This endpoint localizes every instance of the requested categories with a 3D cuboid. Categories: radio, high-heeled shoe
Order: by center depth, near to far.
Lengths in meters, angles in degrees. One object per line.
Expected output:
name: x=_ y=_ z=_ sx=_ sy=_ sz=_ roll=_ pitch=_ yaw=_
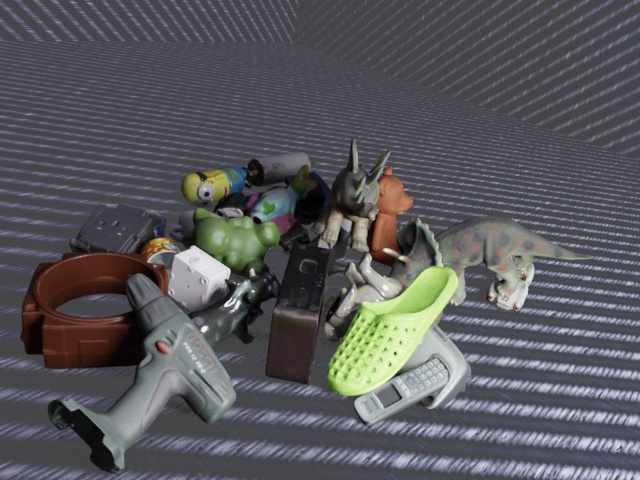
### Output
radio: x=-0.031 y=0.108 z=0.876 sx=0.073 sy=0.131 sz=0.230 roll=10 pitch=28 yaw=0
high-heeled shoe: x=-0.002 y=-0.003 z=1.133 sx=0.145 sy=0.086 sz=0.249 roll=7 pitch=36 yaw=-15

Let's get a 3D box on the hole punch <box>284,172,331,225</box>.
hole punch: x=-0.027 y=-0.103 z=1.314 sx=0.116 sy=0.092 sz=0.142 roll=35 pitch=32 yaw=31

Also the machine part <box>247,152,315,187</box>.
machine part: x=-0.108 y=-0.192 z=1.453 sx=0.243 sy=0.079 sz=0.079 roll=-15 pitch=38 yaw=-41

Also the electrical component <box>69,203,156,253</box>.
electrical component: x=-0.381 y=-0.010 z=1.009 sx=0.115 sy=0.058 sz=0.134 roll=15 pitch=47 yaw=5

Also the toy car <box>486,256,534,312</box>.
toy car: x=0.409 y=0.090 z=1.145 sx=0.074 sy=0.056 sz=0.202 roll=22 pitch=30 yaw=20

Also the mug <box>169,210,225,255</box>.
mug: x=-0.254 y=-0.019 z=1.095 sx=0.109 sy=0.080 sz=0.107 roll=-19 pitch=29 yaw=-33

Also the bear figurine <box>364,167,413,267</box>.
bear figurine: x=0.162 y=-0.048 z=1.164 sx=0.132 sy=0.195 sz=0.120 roll=16 pitch=26 yaw=7

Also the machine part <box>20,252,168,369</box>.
machine part: x=-0.339 y=0.100 z=0.830 sx=0.201 sy=0.087 sz=0.202 roll=2 pitch=28 yaw=-16

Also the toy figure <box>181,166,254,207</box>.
toy figure: x=-0.248 y=-0.133 z=1.296 sx=0.089 sy=0.082 sz=0.180 roll=18 pitch=32 yaw=37

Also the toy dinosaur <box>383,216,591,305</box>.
toy dinosaur: x=0.307 y=0.016 z=1.045 sx=0.405 sy=0.191 sz=0.131 roll=-18 pitch=41 yaw=9

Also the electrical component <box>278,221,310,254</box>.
electrical component: x=-0.053 y=-0.004 z=1.170 sx=0.078 sy=0.045 sz=0.102 roll=-35 pitch=43 yaw=-17

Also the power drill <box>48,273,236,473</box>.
power drill: x=-0.234 y=0.171 z=0.688 sx=0.232 sy=0.086 sz=0.207 roll=46 pitch=38 yaw=4

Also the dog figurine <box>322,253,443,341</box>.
dog figurine: x=0.114 y=0.136 z=0.936 sx=0.190 sy=0.172 sz=0.121 roll=34 pitch=-13 yaw=-8

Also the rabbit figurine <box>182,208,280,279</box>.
rabbit figurine: x=-0.174 y=-0.008 z=0.985 sx=0.159 sy=0.121 sz=0.170 roll=22 pitch=-5 yaw=26

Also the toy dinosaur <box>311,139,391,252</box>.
toy dinosaur: x=0.066 y=-0.088 z=1.042 sx=0.105 sy=0.198 sz=0.471 roll=20 pitch=5 yaw=-8

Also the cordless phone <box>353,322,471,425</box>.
cordless phone: x=0.121 y=0.204 z=0.827 sx=0.184 sy=0.088 sz=0.147 roll=-21 pitch=38 yaw=-16

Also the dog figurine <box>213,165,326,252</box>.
dog figurine: x=-0.098 y=-0.080 z=1.158 sx=0.192 sy=0.108 sz=0.219 roll=14 pitch=42 yaw=31

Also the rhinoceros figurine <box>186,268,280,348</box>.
rhinoceros figurine: x=-0.142 y=0.112 z=0.852 sx=0.073 sy=0.112 sz=0.190 roll=28 pitch=40 yaw=31
